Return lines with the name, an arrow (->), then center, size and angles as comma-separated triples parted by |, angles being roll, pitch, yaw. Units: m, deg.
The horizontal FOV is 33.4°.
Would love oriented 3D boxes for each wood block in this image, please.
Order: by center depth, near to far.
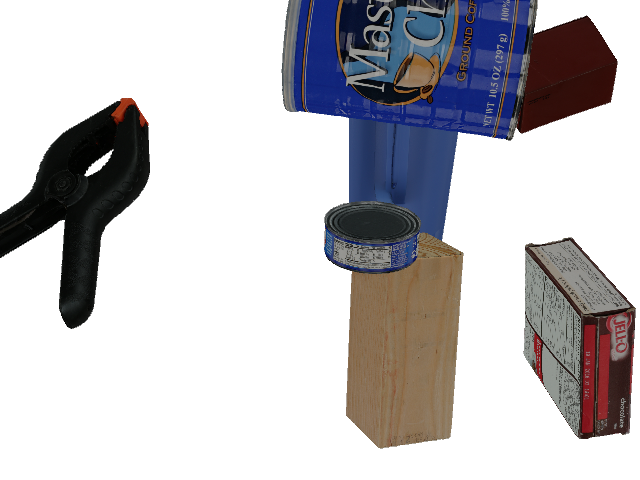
wood block -> 0.088, 0.104, 1.138 | 0.090, 0.206, 0.091 | -4, 16, -21

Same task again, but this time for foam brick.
foam brick -> 0.179, -0.127, 0.818 | 0.078, 0.051, 0.053 | -19, -30, -5

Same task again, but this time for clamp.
clamp -> -0.177, -0.025, 0.720 | 0.120, 0.171, 0.039 | 12, -31, 16

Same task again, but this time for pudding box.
pudding box -> 0.166, 0.061, 0.695 | 0.039, 0.090, 0.113 | -7, 24, -8

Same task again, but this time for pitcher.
pitcher -> 0.089, -0.097, 1.198 | 0.149, 0.243, 0.145 | -11, 25, -29

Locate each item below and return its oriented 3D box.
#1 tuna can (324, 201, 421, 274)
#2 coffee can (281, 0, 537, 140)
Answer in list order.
tuna can -> 0.046, -0.003, 0.947 | 0.086, 0.034, 0.086 | 1, 25, -1
coffee can -> 0.054, -0.121, 0.652 | 0.140, 0.103, 0.103 | 8, 1, 5
